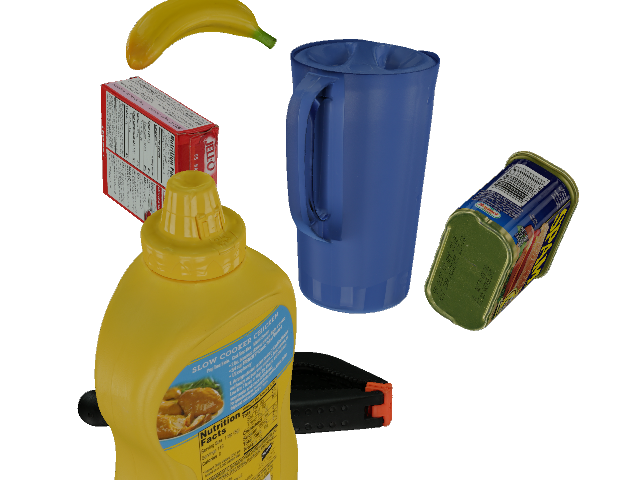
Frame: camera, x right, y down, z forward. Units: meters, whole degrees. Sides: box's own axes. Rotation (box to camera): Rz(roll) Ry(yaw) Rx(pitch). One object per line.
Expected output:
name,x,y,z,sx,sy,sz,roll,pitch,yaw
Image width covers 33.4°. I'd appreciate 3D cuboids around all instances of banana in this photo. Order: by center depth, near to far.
banana,-0.122,-0.204,1.015,0.070,0.037,0.197,45,39,19

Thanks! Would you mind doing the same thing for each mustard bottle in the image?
mustard bottle,-0.050,0.058,0.453,0.058,0.192,0.096,27,41,34

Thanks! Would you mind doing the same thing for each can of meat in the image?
can of meat,0.121,0.003,0.727,0.057,0.102,0.083,35,49,22

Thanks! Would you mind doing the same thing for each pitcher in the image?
pitcher,0.030,-0.056,0.984,0.149,0.243,0.145,-3,23,-12

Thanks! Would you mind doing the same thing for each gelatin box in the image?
gelatin box,-0.095,-0.047,0.626,0.030,0.073,0.089,-19,37,-36

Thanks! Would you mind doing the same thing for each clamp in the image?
clamp,-0.048,0.100,0.778,0.210,0.036,0.164,3,19,14
